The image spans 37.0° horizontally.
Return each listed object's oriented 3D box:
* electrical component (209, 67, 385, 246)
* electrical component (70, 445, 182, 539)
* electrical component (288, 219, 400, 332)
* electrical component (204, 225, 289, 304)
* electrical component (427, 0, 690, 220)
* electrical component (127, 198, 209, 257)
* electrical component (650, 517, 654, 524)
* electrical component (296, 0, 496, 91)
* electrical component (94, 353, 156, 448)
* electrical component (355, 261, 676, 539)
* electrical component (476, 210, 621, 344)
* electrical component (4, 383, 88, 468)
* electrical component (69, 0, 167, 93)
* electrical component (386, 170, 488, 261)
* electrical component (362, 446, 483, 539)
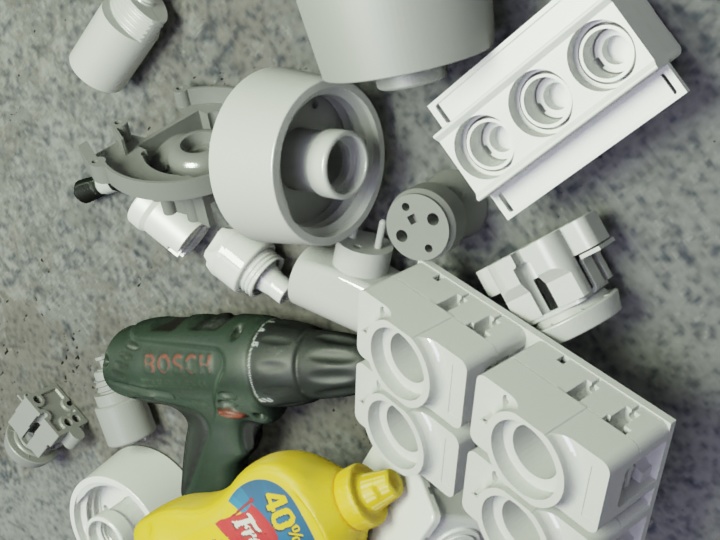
[{"bbox_3d":[-0.030,-0.065,0.642,0.060,0.108,0.108,12,113,39],"label":"electrical component"},{"bbox_3d":[-0.186,0.204,0.869,0.108,0.060,0.108,11,113,29],"label":"electrical component"},{"bbox_3d":[0.000,0.000,0.692,0.077,0.044,0.079,23,118,23],"label":"electrical component"},{"bbox_3d":[-0.073,-0.002,0.737,0.062,0.043,0.043,37,122,14],"label":"electrical component"},{"bbox_3d":[0.108,-0.094,0.580,0.121,0.063,0.078,-37,86,35],"label":"electrical component"},{"bbox_3d":[-0.136,-0.036,0.767,0.046,0.040,0.040,40,123,8],"label":"electrical component"},{"bbox_3d":[0.139,0.137,0.654,0.079,0.043,0.077,33,121,18],"label":"electrical component"},{"bbox_3d":[0.023,-0.133,0.595,0.108,0.108,0.060,-1,112,32],"label":"electrical component"},{"bbox_3d":[-0.190,0.103,0.849,0.040,0.040,0.078,-13,100,34],"label":"electrical component"},{"bbox_3d":[0.074,0.087,0.609,0.186,0.060,0.105,35,136,38],"label":"electrical component"},{"bbox_3d":[0.114,0.009,0.617,0.078,0.058,0.057,-30,87,37],"label":"electrical component"},{"bbox_3d":[-0.268,0.134,0.906,0.066,0.048,0.055,47,117,9],"label":"electrical component"},{"bbox_3d":[-0.161,-0.164,0.734,0.043,0.043,0.081,50,125,7],"label":"electrical component"},{"bbox_3d":[0.046,-0.033,0.645,0.045,0.055,0.045,10,112,26],"label":"electrical component"},{"bbox_3d":[0.036,0.155,0.698,0.099,0.048,0.099,-62,31,31],"label":"electrical component"}]
